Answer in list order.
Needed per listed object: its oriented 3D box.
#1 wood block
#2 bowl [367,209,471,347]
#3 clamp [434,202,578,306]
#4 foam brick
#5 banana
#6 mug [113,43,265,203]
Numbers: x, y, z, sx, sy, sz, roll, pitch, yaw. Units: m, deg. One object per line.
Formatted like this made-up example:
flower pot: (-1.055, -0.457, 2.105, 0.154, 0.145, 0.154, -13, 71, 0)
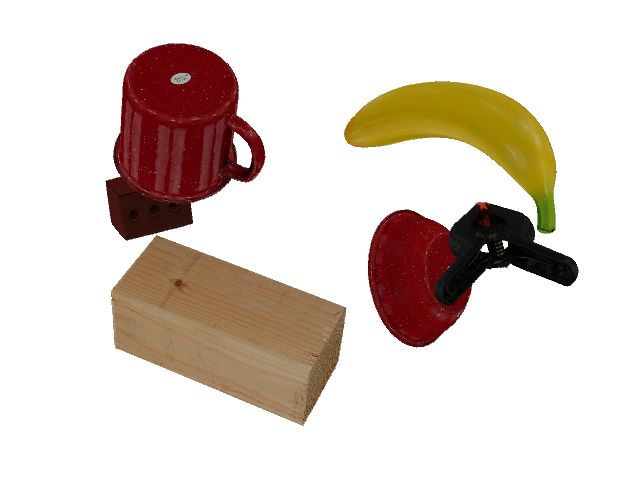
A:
wood block: (-0.089, 0.085, 1.037, 0.206, 0.090, 0.090, 21, 47, 14)
bowl: (0.126, 0.040, 1.224, 0.055, 0.162, 0.161, -11, -7, 41)
clamp: (0.167, 0.007, 0.960, 0.120, 0.039, 0.171, -1, 27, 11)
foam brick: (-0.183, -0.041, 1.139, 0.078, 0.053, 0.051, -16, 29, -20)
banana: (0.085, -0.070, 0.693, 0.037, 0.069, 0.198, 22, 6, -42)
mug: (-0.093, -0.082, 0.772, 0.117, 0.093, 0.082, 29, -37, 11)
